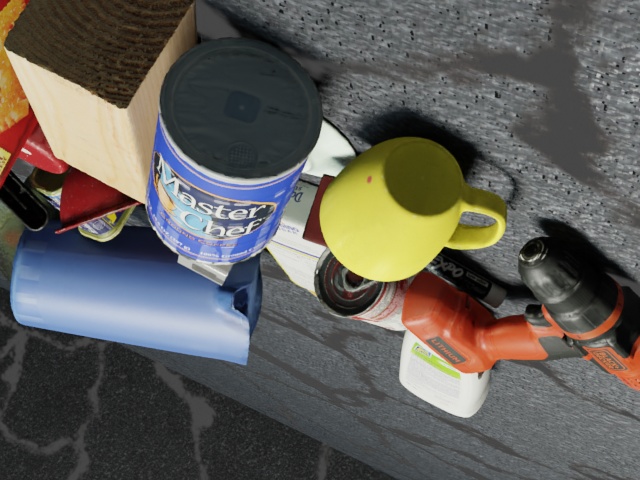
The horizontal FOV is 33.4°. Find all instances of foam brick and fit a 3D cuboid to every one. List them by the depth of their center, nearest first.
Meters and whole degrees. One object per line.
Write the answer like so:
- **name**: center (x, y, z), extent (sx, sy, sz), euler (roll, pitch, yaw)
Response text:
- **foam brick**: center (0.034, -0.013, 0.802), extent (0.051, 0.053, 0.078), euler (18, -178, 35)

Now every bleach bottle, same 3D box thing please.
- **bleach bottle**: center (0.133, 0.111, 1.067), extent (0.102, 0.068, 0.251), euler (25, 163, 10)

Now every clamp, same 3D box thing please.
- **clamp**: center (-0.338, -0.103, 0.957), extent (0.210, 0.036, 0.164), euler (45, 179, 35)

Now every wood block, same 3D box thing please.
- **wood block**: center (-0.145, -0.110, 0.754), extent (0.090, 0.090, 0.206), euler (27, 165, 2)

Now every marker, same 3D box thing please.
- **marker**: center (0.103, 0.021, 0.901), extent (0.121, 0.020, 0.020), euler (30, 165, -8)

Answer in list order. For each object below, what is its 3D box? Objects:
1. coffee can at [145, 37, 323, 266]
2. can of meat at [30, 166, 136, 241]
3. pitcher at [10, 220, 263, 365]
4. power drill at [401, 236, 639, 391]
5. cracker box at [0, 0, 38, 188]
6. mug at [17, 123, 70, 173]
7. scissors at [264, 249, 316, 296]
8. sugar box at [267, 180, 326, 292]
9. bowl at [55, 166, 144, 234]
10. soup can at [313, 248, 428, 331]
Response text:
- **coffee can**: center (-0.062, -0.055, 0.721), extent (0.103, 0.102, 0.140), euler (27, 154, 0)
- **can of meat**: center (-0.212, -0.064, 1.005), extent (0.058, 0.102, 0.083), euler (18, 160, 36)
- **pitcher**: center (-0.180, 0.047, 1.087), extent (0.242, 0.145, 0.149), euler (8, 134, -3)
- **power drill**: center (0.155, 0.058, 0.823), extent (0.188, 0.057, 0.184), euler (-3, 145, 48)
- **cracker box**: center (-0.265, -0.131, 0.750), extent (0.072, 0.164, 0.213), euler (22, 164, 14)
- **mug**: center (-0.242, -0.116, 0.915), extent (0.093, 0.081, 0.117), euler (18, 162, 33)
- **scissors**: center (-0.015, 0.030, 1.142), extent (0.096, 0.016, 0.201), euler (11, 158, 44)
- **sugar box**: center (-0.006, 0.001, 0.974), extent (0.093, 0.048, 0.176), euler (20, 160, 24)
- **bowl**: center (-0.160, -0.058, 0.921), extent (0.162, 0.161, 0.055), euler (-8, 103, 65)
- **soup can**: center (0.049, 0.040, 0.918), extent (0.069, 0.068, 0.102), euler (17, 178, 33)
